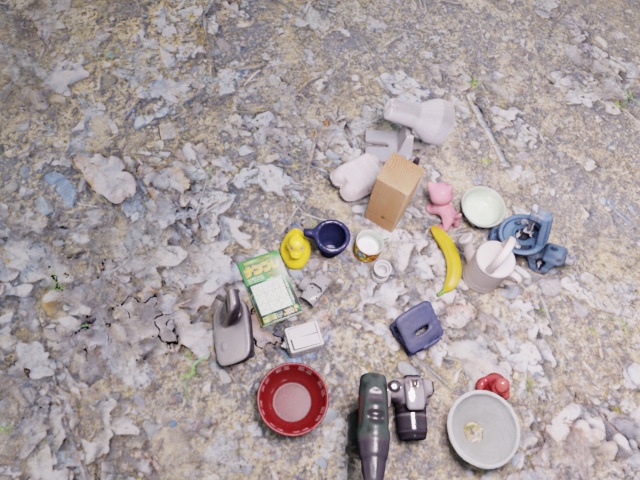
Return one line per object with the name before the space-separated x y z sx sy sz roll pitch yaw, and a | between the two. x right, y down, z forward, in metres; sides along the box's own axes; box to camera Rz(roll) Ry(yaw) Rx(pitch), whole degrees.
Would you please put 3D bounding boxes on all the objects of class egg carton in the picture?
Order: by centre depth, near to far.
egg carton | 0.108 -0.168 1.541 0.150 0.069 0.107 -30 72 -17

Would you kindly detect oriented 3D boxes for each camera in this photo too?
camera | 0.188 0.378 1.284 0.143 0.101 0.137 0 65 -5

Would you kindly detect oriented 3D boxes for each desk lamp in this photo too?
desk lamp | 0.235 -0.296 1.533 0.203 0.213 0.118 3 65 -4

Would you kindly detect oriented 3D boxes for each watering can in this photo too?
watering can | 0.418 0.050 1.405 0.173 0.194 0.101 16 65 2

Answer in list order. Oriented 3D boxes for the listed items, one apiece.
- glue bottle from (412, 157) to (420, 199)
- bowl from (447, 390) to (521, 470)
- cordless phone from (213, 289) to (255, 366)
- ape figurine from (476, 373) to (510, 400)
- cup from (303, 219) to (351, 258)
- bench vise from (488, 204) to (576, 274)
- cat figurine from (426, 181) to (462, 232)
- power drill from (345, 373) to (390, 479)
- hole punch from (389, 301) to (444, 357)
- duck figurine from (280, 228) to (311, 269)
glue bottle | 0.233 -0.167 1.496 0.078 0.173 0.037 11 65 0
bowl | 0.359 0.429 1.292 0.167 0.075 0.167 2 65 -5
cordless phone | -0.196 0.195 1.281 0.094 0.185 0.147 -9 67 -9
ape figurine | 0.409 0.341 1.328 0.077 0.092 0.076 40 68 13
cup | 0.013 0.005 1.439 0.117 0.095 0.092 10 65 -1
bench vise | 0.551 -0.015 1.434 0.207 0.220 0.121 12 65 0
cat figurine | 0.329 -0.098 1.505 0.067 0.118 0.127 -26 71 -16
power drill | 0.103 0.404 1.203 0.075 0.208 0.229 5 65 -3
hole punch | 0.237 0.212 1.369 0.109 0.091 0.101 -28 71 -17
duck figurine | -0.060 0.012 1.433 0.077 0.086 0.104 2 65 -5
